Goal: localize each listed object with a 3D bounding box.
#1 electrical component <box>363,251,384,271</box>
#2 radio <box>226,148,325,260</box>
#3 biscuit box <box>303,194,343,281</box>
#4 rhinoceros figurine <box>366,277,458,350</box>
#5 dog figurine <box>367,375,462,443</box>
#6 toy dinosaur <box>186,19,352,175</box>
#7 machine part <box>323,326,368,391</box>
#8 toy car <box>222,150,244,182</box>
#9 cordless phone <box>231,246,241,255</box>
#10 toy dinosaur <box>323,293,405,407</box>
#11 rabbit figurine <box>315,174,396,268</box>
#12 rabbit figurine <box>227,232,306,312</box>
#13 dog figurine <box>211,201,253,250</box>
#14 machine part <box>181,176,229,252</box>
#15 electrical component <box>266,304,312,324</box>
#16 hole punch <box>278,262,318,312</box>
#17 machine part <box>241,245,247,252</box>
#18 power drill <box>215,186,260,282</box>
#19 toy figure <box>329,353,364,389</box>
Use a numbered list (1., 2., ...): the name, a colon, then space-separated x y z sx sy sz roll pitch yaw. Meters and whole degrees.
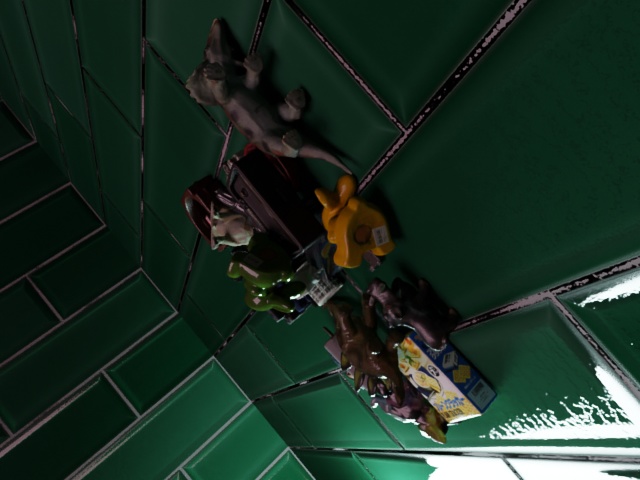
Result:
1. electrical component: 0.107 0.028 1.130 0.063 0.021 0.094 43 151 15
2. radio: -0.100 -0.069 1.141 0.229 0.073 0.131 52 155 1
3. biscuit box: -0.003 -0.004 1.220 0.063 0.059 0.202 29 146 40
4. rhinoceros figurine: 0.178 0.139 1.061 0.190 0.112 0.073 39 154 6
5. dog figurine: 0.232 0.393 1.307 0.219 0.108 0.191 25 141 35
6. toy dinosaur: -0.115 -0.242 1.048 0.404 0.131 0.192 48 166 -4
7. machine part: 0.095 0.322 1.458 0.243 0.079 0.079 45 153 15
8. toy car: -0.197 -0.150 1.327 0.056 0.073 0.201 48 154 16
9. cordless phone: -0.162 0.077 1.577 0.184 0.089 0.146 28 146 19
10. toy dinosaur: 0.089 0.230 1.245 0.472 0.105 0.198 -124 31 -58
11. rabbit figurine: 0.046 -0.038 1.050 0.162 0.122 0.173 64 169 -19
12. rabbit figurine: -0.111 0.090 1.166 0.159 0.121 0.170 22 136 9
13. dog figurine: -0.180 -0.035 1.365 0.172 0.191 0.121 -132 43 -68
14. machine part: -0.312 -0.077 1.588 0.201 0.087 0.201 52 152 -2
15. electrical component: -0.086 0.163 1.479 0.115 0.134 0.058 45 154 7
16. hole punch: -0.066 0.129 1.396 0.142 0.092 0.116 52 -164 6
17. machine part: -0.156 -0.008 1.422 0.139 0.039 0.084 -27 92 31
18. power drill: -0.152 -0.003 1.258 0.232 0.207 0.086 14 -179 -8
19. toy figure: 0.088 0.360 1.540 0.058 0.064 0.154 -38 97 27
